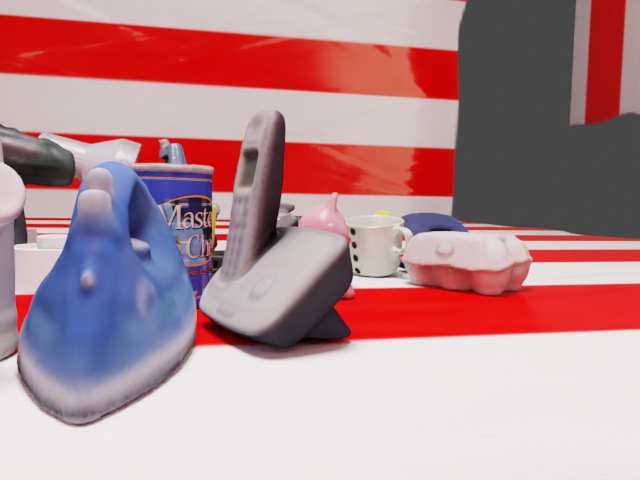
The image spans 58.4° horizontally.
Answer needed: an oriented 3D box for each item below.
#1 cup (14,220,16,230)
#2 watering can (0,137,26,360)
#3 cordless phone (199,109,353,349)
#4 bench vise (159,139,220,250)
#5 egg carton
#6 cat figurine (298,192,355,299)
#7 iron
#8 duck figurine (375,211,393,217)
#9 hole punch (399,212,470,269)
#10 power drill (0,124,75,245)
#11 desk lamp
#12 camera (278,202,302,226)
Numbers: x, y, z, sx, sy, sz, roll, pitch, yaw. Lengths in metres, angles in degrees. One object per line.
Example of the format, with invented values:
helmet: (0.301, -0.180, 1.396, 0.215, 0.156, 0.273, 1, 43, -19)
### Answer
cup: (-0.404, 0.009, 0.637, 0.118, 0.095, 0.091, -2, 5, -31)
watering can: (-0.248, -0.018, 0.371, 0.172, 0.194, 0.101, 2, 5, 15)
cordless phone: (-0.036, -0.016, 0.457, 0.094, 0.185, 0.147, -2, 5, -34)
bench vise: (-0.258, -0.086, 1.107, 0.206, 0.220, 0.122, 3, 5, 25)
egg carton: (0.183, 0.026, 0.725, 0.149, 0.069, 0.108, 5, 6, 44)
cat figurine: (0.006, 0.002, 0.676, 0.067, 0.118, 0.128, 1, 4, -3)
iron: (-0.142, 0.009, 0.392, 0.119, 0.141, 0.258, 0, 5, -15)
duck figurine: (0.126, -0.016, 1.167, 0.077, 0.086, 0.104, 0, 4, -12)
hole punch: (0.180, 0.006, 0.855, 0.109, 0.091, 0.101, 0, 5, -19)
power drill: (-0.432, -0.055, 0.723, 0.230, 0.208, 0.075, -2, 5, -33)
desk lamp: (-0.419, -0.079, 1.009, 0.203, 0.213, 0.117, 0, 5, -17)
camera: (-0.056, -0.020, 1.074, 0.137, 0.101, 0.143, 0, 5, -14)
